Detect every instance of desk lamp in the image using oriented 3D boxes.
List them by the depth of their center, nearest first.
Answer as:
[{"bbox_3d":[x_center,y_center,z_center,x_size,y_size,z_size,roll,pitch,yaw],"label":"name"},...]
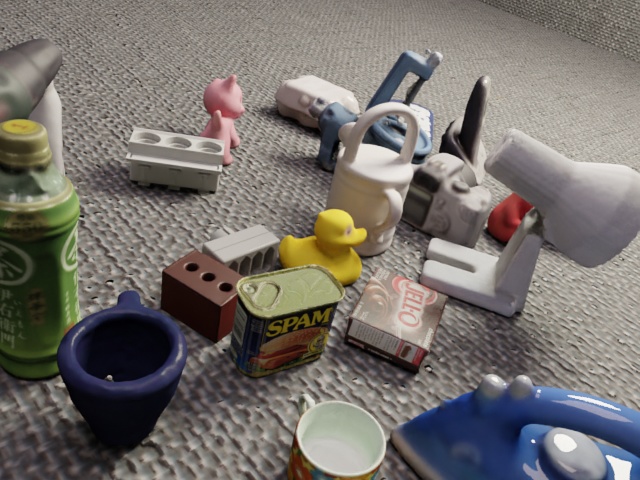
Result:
[{"bbox_3d":[0.250,-0.016,0.683,0.203,0.213,0.118,19,34,6],"label":"desk lamp"}]

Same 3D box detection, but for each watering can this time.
[{"bbox_3d":[0.063,-0.089,0.737,0.101,0.194,0.172,-18,45,-39],"label":"watering can"}]

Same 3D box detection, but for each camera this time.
[{"bbox_3d":[0.196,-0.074,0.850,0.142,0.101,0.137,32,38,25],"label":"camera"}]

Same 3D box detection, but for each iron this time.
[{"bbox_3d":[0.193,0.171,0.455,0.258,0.141,0.119,22,34,10],"label":"iron"}]

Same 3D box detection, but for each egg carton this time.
[{"bbox_3d":[-0.006,-0.251,1.060,0.150,0.069,0.107,28,36,20],"label":"egg carton"}]

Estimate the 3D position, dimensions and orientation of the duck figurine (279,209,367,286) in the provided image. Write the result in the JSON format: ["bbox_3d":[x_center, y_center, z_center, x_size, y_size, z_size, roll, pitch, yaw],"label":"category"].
[{"bbox_3d":[0.006,0.002,0.680,0.105,0.086,0.077,8,34,-10],"label":"duck figurine"}]

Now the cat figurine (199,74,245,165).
[{"bbox_3d":[-0.152,-0.196,0.880,0.067,0.118,0.127,10,34,-6],"label":"cat figurine"}]

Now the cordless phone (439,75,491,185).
[{"bbox_3d":[0.263,-0.194,0.975,0.094,0.185,0.148,20,34,9],"label":"cordless phone"}]

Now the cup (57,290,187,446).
[{"bbox_3d":[-0.157,0.106,0.458,0.092,0.095,0.117,2,35,-18],"label":"cup"}]

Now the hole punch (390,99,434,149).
[{"bbox_3d":[0.146,-0.185,1.002,0.109,0.091,0.101,10,34,-6],"label":"hole punch"}]

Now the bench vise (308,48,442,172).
[{"bbox_3d":[0.090,-0.191,0.873,0.207,0.220,0.121,9,34,-8],"label":"bench vise"}]

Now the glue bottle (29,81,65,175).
[{"bbox_3d":[-0.327,-0.140,0.682,0.037,0.173,0.078,-1,37,-22],"label":"glue bottle"}]

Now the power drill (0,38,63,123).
[{"bbox_3d":[-0.318,-0.067,0.547,0.075,0.208,0.229,16,34,2],"label":"power drill"}]

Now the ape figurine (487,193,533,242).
[{"bbox_3d":[0.295,-0.041,0.848,0.076,0.092,0.078,28,36,19],"label":"ape figurine"}]
